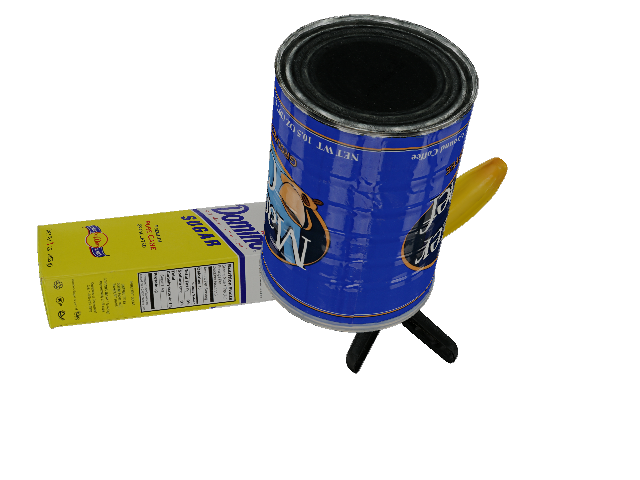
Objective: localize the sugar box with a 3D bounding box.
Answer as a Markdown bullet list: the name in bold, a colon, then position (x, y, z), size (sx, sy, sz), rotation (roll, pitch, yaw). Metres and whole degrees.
- **sugar box**: position (-0.108, 0.014, 0.756), size (0.176, 0.048, 0.093), rotation (-9, 27, -12)

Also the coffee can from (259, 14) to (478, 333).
- **coffee can**: position (0.022, -0.034, 0.576), size (0.102, 0.140, 0.103), rotation (4, 43, -4)

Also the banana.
- **banana**: position (0.074, -0.009, 0.910), size (0.198, 0.037, 0.069), rotation (-27, -18, 10)

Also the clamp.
- **clamp**: position (0.088, 0.078, 1.185), size (0.120, 0.171, 0.039), rotation (5, -43, -4)
